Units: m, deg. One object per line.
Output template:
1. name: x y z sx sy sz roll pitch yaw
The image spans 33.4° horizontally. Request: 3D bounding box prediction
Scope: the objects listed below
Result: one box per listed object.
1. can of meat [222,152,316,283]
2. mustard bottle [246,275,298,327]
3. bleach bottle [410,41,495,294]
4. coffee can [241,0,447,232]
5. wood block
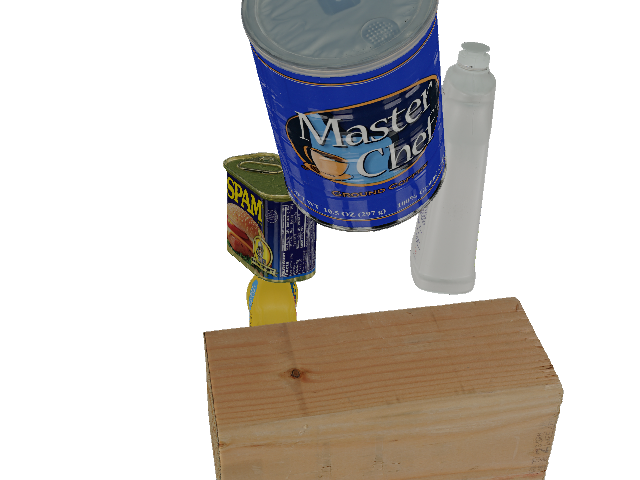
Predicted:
1. can of meat: -0.043 -0.020 0.919 0.057 0.084 0.102 -12 27 -28
2. mustard bottle: -0.051 0.084 1.143 0.058 0.096 0.191 -1 28 -4
3. bleach bottle: 0.140 -0.076 1.092 0.068 0.251 0.102 4 30 -2
4. coffee can: 0.018 -0.086 0.606 0.103 0.102 0.140 0 -35 9
5. wood block: 0.034 0.105 0.674 0.206 0.090 0.091 -5 38 -8
